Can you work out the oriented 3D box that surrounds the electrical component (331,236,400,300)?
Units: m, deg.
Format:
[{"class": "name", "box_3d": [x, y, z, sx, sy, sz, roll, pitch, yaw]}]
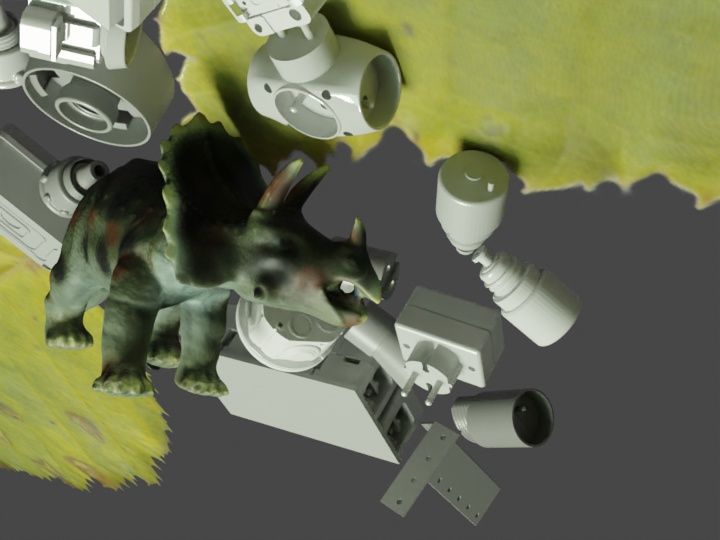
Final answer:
[{"class": "electrical component", "box_3d": [0.000, 0.000, 0.754, 0.046, 0.040, 0.040, 12, 146, 21]}]

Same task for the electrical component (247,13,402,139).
[{"class": "electrical component", "box_3d": [-0.027, -0.114, 0.591, 0.077, 0.044, 0.079, 12, 152, 32]}]

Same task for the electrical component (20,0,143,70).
[{"class": "electrical component", "box_3d": [-0.163, -0.152, 0.643, 0.057, 0.078, 0.058, 12, 131, -4]}]

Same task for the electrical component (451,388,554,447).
[{"class": "electrical component", "box_3d": [0.104, 0.114, 0.824, 0.043, 0.043, 0.081, 44, 150, -22]}]

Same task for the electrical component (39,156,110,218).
[{"class": "electrical component", "box_3d": [-0.222, -0.070, 0.856, 0.062, 0.048, 0.048, -17, 125, 46]}]

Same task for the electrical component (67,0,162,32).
[{"class": "electrical component", "box_3d": [-0.152, -0.184, 0.590, 0.096, 0.061, 0.061, 30, 151, 3]}]

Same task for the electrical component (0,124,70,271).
[{"class": "electrical component", "box_3d": [-0.280, -0.061, 0.912, 0.113, 0.057, 0.078, 41, 150, -15]}]

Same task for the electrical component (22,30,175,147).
[{"class": "electrical component", "box_3d": [-0.174, -0.129, 0.720, 0.099, 0.064, 0.099, 16, 159, 7]}]

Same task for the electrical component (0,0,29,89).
[{"class": "electrical component", "box_3d": [-0.249, -0.160, 0.742, 0.048, 0.048, 0.062, 23, 144, 16]}]

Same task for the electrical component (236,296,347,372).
[{"class": "electrical component", "box_3d": [-0.049, 0.032, 0.809, 0.080, 0.080, 0.051, 35, 146, -5]}]

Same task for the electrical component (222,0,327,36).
[{"class": "electrical component", "box_3d": [-0.033, -0.150, 0.525, 0.081, 0.063, 0.042, -2, 136, 46]}]

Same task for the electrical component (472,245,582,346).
[{"class": "electrical component", "box_3d": [0.102, 0.013, 0.672, 0.078, 0.040, 0.040, 39, 151, -13]}]

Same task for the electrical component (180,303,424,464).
[{"class": "electrical component", "box_3d": [-0.048, 0.089, 0.916, 0.186, 0.060, 0.105, 10, 145, 34]}]

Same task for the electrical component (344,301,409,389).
[{"class": "electrical component", "box_3d": [0.021, 0.054, 0.816, 0.065, 0.044, 0.044, 37, 151, 0]}]

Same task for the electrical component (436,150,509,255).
[{"class": "electrical component", "box_3d": [0.065, -0.036, 0.632, 0.040, 0.040, 0.078, 23, 150, 15]}]

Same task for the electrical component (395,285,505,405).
[{"class": "electrical component", "box_3d": [0.056, 0.061, 0.753, 0.066, 0.076, 0.047, 18, 149, 24]}]
